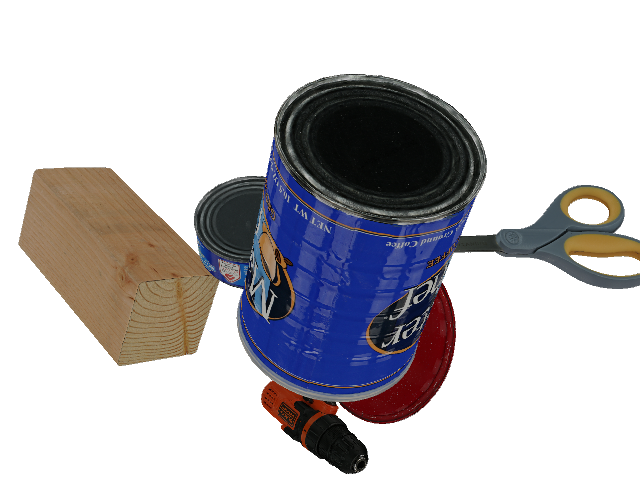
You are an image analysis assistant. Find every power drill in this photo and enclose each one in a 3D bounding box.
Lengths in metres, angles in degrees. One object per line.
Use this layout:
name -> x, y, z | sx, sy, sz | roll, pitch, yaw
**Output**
power drill -> 0.016, 0.157, 1.249 | 0.057, 0.188, 0.185 | 15, 10, -43

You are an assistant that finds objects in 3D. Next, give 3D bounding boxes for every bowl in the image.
bowl -> 0.044, 0.087, 0.987 | 0.162, 0.162, 0.055 | 0, -10, 42

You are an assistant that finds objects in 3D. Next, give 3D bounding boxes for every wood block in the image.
wood block -> -0.197, 0.018, 1.018 | 0.090, 0.091, 0.206 | -5, 34, -43

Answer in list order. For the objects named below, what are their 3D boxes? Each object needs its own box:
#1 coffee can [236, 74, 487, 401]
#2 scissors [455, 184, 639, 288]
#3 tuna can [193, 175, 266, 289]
coffee can -> 0.016, 0.001, 0.548 | 0.102, 0.103, 0.140 | 0, -43, -14
scissors -> 0.142, -0.012, 0.765 | 0.201, 0.096, 0.016 | 12, -39, -4
tuna can -> -0.048, -0.006, 0.777 | 0.086, 0.086, 0.034 | 0, -43, 1
